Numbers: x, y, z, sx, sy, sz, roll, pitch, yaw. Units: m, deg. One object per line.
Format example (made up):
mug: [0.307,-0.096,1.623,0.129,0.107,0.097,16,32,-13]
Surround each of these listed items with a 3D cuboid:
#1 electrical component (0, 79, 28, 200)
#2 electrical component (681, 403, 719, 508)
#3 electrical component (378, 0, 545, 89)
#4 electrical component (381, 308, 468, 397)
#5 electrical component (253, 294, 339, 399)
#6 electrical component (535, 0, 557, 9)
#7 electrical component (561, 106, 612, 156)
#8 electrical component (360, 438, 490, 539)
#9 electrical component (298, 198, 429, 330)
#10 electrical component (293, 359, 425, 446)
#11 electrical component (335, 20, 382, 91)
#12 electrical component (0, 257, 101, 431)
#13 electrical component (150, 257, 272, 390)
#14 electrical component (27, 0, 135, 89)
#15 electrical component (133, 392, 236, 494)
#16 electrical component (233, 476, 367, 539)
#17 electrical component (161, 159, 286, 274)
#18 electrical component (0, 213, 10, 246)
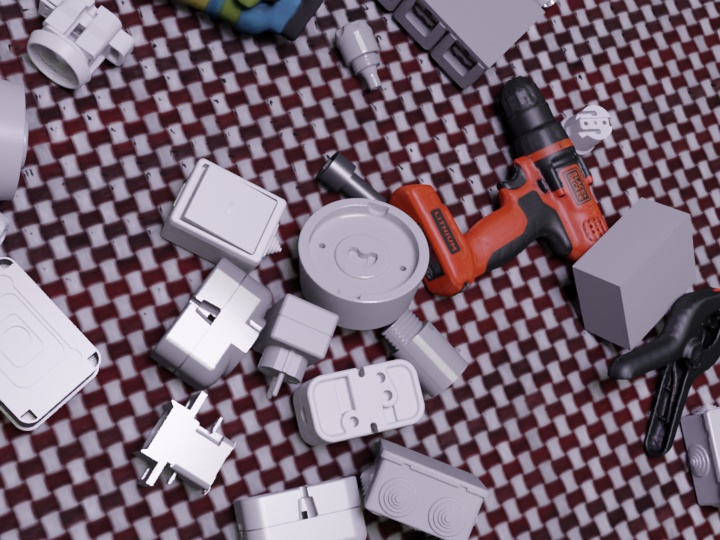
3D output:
electrical component: [-0.289,-0.099,0.819,0.064,0.099,0.099,4,75,-25]
electrical component: [0.352,0.170,0.997,0.100,0.048,0.099,-6,79,-20]
electrical component: [0.082,-0.255,1.000,0.150,0.062,0.089,46,67,-4]
electrical component: [0.049,0.065,0.921,0.081,0.043,0.043,48,67,-3]
electrical component: [-0.059,0.068,0.871,0.047,0.066,0.076,24,70,-12]
electrical component: [0.170,-0.286,1.050,0.044,0.044,0.065,-36,95,-23]
electrical component: [0.213,-0.132,1.024,0.040,0.046,0.040,4,76,-18]
electrical component: [0.049,0.177,0.857,0.100,0.099,0.048,22,87,0]
electrical component: [0.000,0.000,0.904,0.108,0.060,0.108,4,53,-5]
electrical component: [-0.003,0.110,0.883,0.095,0.059,0.053,-10,80,-21]
electrical component: [0.003,-0.192,0.973,0.035,0.035,0.061,-22,87,-22]
electrical component: [-0.259,0.056,0.810,0.113,0.057,0.078,48,67,-3]
electrical component: [-0.116,0.046,0.863,0.059,0.054,0.095,37,68,-7]
electrical component: [-0.234,-0.186,0.878,0.078,0.058,0.057,36,66,-8]
electrical component: [-0.136,0.139,0.840,0.064,0.042,0.081,34,69,-10]
electrical component: [-0.046,0.202,0.849,0.095,0.054,0.059,-8,80,-21]
electrical component: [-0.105,-0.040,0.884,0.096,0.061,0.061,27,70,-11]
electrical component: [-0.305,-0.037,0.829,0.061,0.035,0.035,24,70,-10]
